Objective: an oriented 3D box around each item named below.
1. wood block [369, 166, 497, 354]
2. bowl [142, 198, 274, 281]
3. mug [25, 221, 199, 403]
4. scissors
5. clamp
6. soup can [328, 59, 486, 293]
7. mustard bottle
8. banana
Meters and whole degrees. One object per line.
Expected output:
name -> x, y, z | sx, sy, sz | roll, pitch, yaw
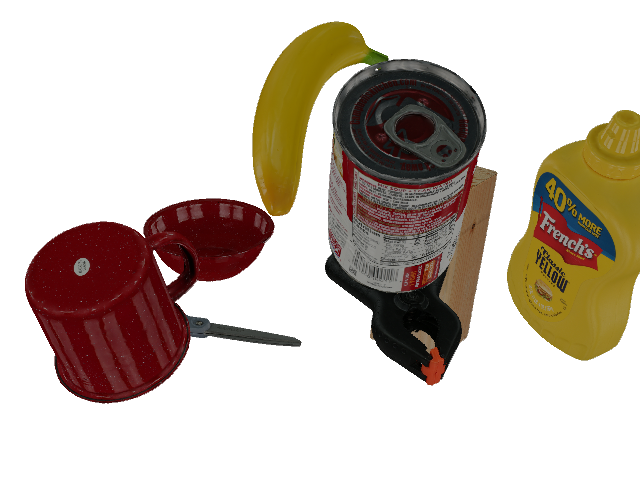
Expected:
wood block -> 0.126, 0.018, 1.198 | 0.090, 0.206, 0.090 | 19, 25, 26
bowl -> -0.138, 0.005, 1.329 | 0.162, 0.055, 0.162 | 1, 27, -1
mug -> -0.128, 0.036, 0.686 | 0.117, 0.081, 0.093 | -33, 49, -19
scissors -> -0.122, 0.071, 1.010 | 0.201, 0.016, 0.096 | 0, 33, -7
clamp -> 0.087, 0.058, 0.961 | 0.120, 0.039, 0.171 | -15, 43, -15
soup can -> 0.038, -0.027, 0.509 | 0.068, 0.068, 0.102 | 0, -32, -1
mustard bottle -> 0.181, -0.010, 0.717 | 0.058, 0.192, 0.096 | -20, 53, -22
banana -> -0.008, -0.101, 0.755 | 0.069, 0.197, 0.037 | 40, -40, -9
